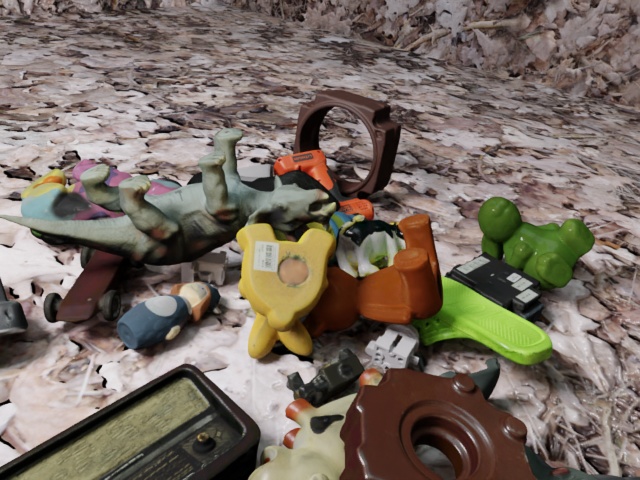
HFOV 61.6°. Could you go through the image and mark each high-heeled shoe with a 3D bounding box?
[{"bbox_3d":[-0.100,-0.065,0.918,0.248,0.145,0.086,18,62,-26],"label":"high-heeled shoe"}]

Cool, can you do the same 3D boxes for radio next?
[{"bbox_3d":[-0.170,0.217,0.479,0.131,0.073,0.229,29,37,31],"label":"radio"}]

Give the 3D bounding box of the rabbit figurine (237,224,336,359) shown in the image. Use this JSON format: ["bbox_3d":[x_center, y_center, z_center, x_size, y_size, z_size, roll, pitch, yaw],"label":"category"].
[{"bbox_3d":[-0.048,0.070,0.701,0.122,0.173,0.162,-2,77,-16],"label":"rabbit figurine"}]

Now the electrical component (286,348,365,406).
[{"bbox_3d":[0.007,0.160,0.631,0.102,0.078,0.045,-20,64,-30],"label":"electrical component"}]

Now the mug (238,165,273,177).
[{"bbox_3d":[-0.143,-0.106,1.029,0.107,0.080,0.110,-1,17,-2],"label":"mug"}]

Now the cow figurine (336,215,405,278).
[{"bbox_3d":[0.095,0.001,0.862,0.167,0.098,0.068,-16,1,-43],"label":"cow figurine"}]

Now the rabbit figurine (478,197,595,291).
[{"bbox_3d":[0.335,-0.009,0.893,0.170,0.159,0.121,41,79,2],"label":"rabbit figurine"}]

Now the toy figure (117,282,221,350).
[{"bbox_3d":[-0.188,0.092,0.706,0.154,0.058,0.064,-29,85,-48],"label":"toy figure"}]

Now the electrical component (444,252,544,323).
[{"bbox_3d":[0.271,0.084,0.830,0.115,0.058,0.134,-20,41,-35],"label":"electrical component"}]

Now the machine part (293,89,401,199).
[{"bbox_3d":[0.049,-0.189,1.088,0.201,0.201,0.087,24,29,24],"label":"machine part"}]

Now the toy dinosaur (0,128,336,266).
[{"bbox_3d":[-0.188,-0.027,0.738,0.405,0.191,0.131,-16,31,-6],"label":"toy dinosaur"}]

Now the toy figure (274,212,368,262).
[{"bbox_3d":[-0.002,0.000,0.882,0.180,0.082,0.089,-22,30,-34],"label":"toy figure"}]

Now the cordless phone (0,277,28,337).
[{"bbox_3d":[-0.394,0.133,0.581,0.146,0.088,0.184,-9,46,-29],"label":"cordless phone"}]

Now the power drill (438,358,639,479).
[{"bbox_3d":[0.217,0.227,0.567,0.232,0.085,0.207,-8,42,-21],"label":"power drill"}]

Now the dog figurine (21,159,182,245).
[{"bbox_3d":[-0.315,-0.048,0.829,0.219,0.108,0.191,14,33,23],"label":"dog figurine"}]

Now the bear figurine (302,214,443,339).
[{"bbox_3d":[0.060,0.055,0.714,0.196,0.131,0.120,-6,32,21],"label":"bear figurine"}]

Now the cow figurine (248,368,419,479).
[{"bbox_3d":[0.017,0.214,0.529,0.195,0.085,0.127,-13,31,-33],"label":"cow figurine"}]

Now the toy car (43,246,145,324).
[{"bbox_3d":[-0.301,0.059,0.734,0.089,0.053,0.202,0,27,-5],"label":"toy car"}]

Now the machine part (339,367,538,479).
[{"bbox_3d":[0.102,0.190,0.467,0.179,0.056,0.179,11,35,-8],"label":"machine part"}]
